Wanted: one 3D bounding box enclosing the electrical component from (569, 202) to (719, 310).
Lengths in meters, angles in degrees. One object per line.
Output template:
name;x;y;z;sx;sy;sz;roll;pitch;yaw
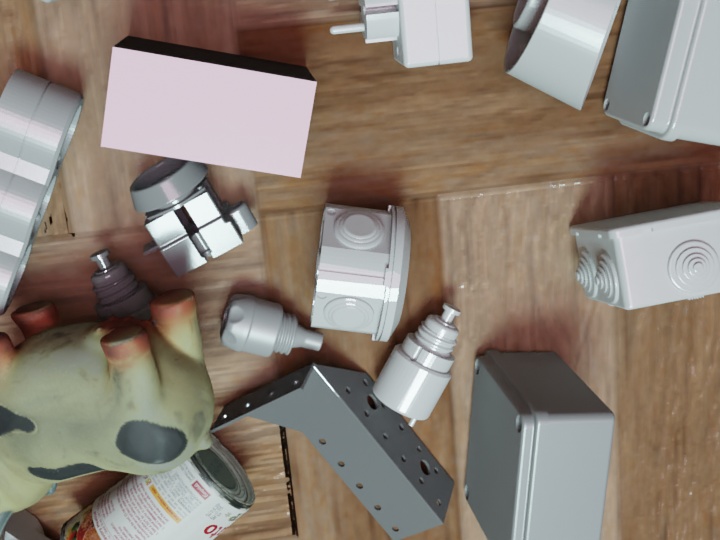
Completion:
electrical component;0.182;-0.009;0.642;0.100;0.100;0.048;-11;94;-4

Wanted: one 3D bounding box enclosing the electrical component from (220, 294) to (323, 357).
electrical component;-0.053;0.037;0.660;0.061;0.035;0.035;15;104;-14

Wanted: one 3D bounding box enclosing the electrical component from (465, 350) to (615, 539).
electrical component;0.108;0.117;0.663;0.056;0.108;0.108;0;106;-10

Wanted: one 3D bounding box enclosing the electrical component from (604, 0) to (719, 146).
electrical component;0.190;-0.132;0.617;0.057;0.078;0.113;7;105;-12

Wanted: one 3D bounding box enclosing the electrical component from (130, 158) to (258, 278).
electrical component;-0.102;-0.035;0.628;0.066;0.048;0.055;-28;115;2

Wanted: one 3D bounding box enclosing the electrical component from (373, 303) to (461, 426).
electrical component;0.040;0.057;0.673;0.040;0.040;0.078;25;102;-13

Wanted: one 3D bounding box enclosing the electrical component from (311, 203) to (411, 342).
electrical component;0.000;0.000;0.632;0.051;0.080;0.080;7;105;-3

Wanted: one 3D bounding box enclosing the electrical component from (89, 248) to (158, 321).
electrical component;-0.139;0.024;0.642;0.040;0.040;0.078;-23;108;0

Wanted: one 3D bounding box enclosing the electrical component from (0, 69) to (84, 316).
electrical component;-0.214;-0.048;0.606;0.074;0.052;0.138;21;102;-12

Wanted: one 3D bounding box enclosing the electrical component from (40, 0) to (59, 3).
electrical component;-0.188;-0.188;0.571;0.077;0.047;0.065;21;103;-12

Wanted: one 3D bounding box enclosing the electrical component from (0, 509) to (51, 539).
electrical component;-0.229;0.182;0.667;0.095;0.059;0.053;41;98;-16

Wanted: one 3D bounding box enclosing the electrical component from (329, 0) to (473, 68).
electrical component;0.020;-0.149;0.608;0.077;0.047;0.065;-7;107;-4

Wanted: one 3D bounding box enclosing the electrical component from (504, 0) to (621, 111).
electrical component;0.122;-0.143;0.598;0.064;0.099;0.099;20;103;-5
